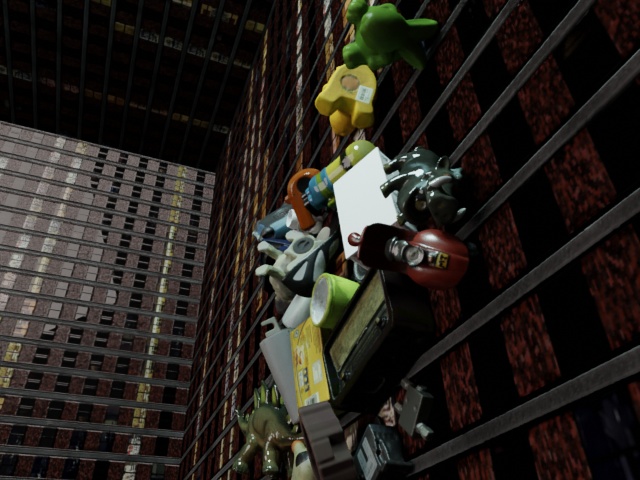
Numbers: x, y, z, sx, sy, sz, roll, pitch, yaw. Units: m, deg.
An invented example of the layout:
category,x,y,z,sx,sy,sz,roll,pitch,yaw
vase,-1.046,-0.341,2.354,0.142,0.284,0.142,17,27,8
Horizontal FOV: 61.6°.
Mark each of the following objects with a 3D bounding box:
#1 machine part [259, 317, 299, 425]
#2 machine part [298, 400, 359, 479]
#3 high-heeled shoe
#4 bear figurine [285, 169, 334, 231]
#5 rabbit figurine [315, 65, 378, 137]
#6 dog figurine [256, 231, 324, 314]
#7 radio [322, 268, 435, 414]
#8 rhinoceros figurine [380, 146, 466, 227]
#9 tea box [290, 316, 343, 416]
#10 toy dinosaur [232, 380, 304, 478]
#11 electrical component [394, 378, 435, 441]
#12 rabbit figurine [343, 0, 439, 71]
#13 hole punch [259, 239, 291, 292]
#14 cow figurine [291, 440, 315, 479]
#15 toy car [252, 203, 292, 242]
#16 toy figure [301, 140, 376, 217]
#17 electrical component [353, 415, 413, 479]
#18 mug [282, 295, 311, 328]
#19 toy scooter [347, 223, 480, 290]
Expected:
category,x,y,z,sx,sy,sz,roll,pitch,yaw
machine part,-0.049,0.258,1.026,0.243,0.079,0.079,64,146,21
machine part,0.016,0.332,0.806,0.179,0.056,0.179,165,89,-81
high-heeled shoe,-0.002,-0.003,1.052,0.086,0.145,0.249,135,142,-57
bear figurine,-0.012,-0.101,1.231,0.132,0.120,0.196,58,-174,3
rabbit figurine,0.055,-0.294,1.136,0.173,0.122,0.162,98,180,-69
dog figurine,-0.039,0.084,1.197,0.121,0.172,0.190,-79,-29,-41
radio,0.081,0.153,0.818,0.131,0.073,0.229,-100,27,-49
rhinoceros figurine,0.146,-0.071,0.744,0.112,0.073,0.190,-23,23,13
tea box,0.004,0.226,0.964,0.098,0.068,0.170,-42,41,39
toy dinosaur,-0.114,0.419,1.191,0.471,0.105,0.198,-30,42,54
electrical component,0.129,0.224,0.714,0.094,0.021,0.063,-151,75,-71
rabbit figurine,0.113,-0.342,0.920,0.170,0.159,0.121,-73,-1,-74
hole punch,-0.091,0.058,1.298,0.092,0.116,0.142,-135,48,-60
cow figurine,-0.017,0.453,0.911,0.127,0.085,0.195,159,122,-76
toy car,-0.084,-0.024,1.364,0.109,0.162,0.102,31,152,59
toy figure,0.040,-0.115,1.025,0.180,0.082,0.089,-34,-5,22
electrical component,0.083,0.299,0.763,0.119,0.048,0.074,-115,41,-59
mug,-0.021,0.143,1.120,0.107,0.081,0.110,-65,15,8
toy scooter,0.114,0.016,0.714,0.184,0.135,0.075,-163,87,-71
